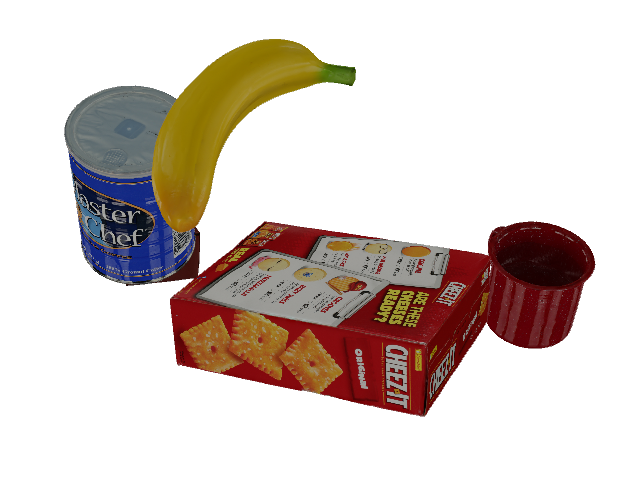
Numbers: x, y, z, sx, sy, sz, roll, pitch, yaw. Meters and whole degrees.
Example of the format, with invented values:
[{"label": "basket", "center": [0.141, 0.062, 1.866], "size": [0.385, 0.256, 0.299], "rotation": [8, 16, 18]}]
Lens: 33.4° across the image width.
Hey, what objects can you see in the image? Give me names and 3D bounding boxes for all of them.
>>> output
[{"label": "mug", "center": [0.187, 0.036, 0.969], "size": [0.093, 0.081, 0.117], "rotation": [-17, 44, -22]}, {"label": "banana", "center": [-0.051, -0.075, 0.632], "size": [0.070, 0.037, 0.197], "rotation": [22, 44, 20]}, {"label": "cracker box", "center": [0.012, 0.057, 0.865], "size": [0.214, 0.072, 0.164], "rotation": [9, 26, 23]}, {"label": "foam brick", "center": [-0.169, 0.010, 1.106], "size": [0.078, 0.051, 0.053], "rotation": [-6, 22, -19]}, {"label": "coffee can", "center": [-0.158, -0.045, 0.907], "size": [0.102, 0.103, 0.140], "rotation": [0, -41, -5]}]
